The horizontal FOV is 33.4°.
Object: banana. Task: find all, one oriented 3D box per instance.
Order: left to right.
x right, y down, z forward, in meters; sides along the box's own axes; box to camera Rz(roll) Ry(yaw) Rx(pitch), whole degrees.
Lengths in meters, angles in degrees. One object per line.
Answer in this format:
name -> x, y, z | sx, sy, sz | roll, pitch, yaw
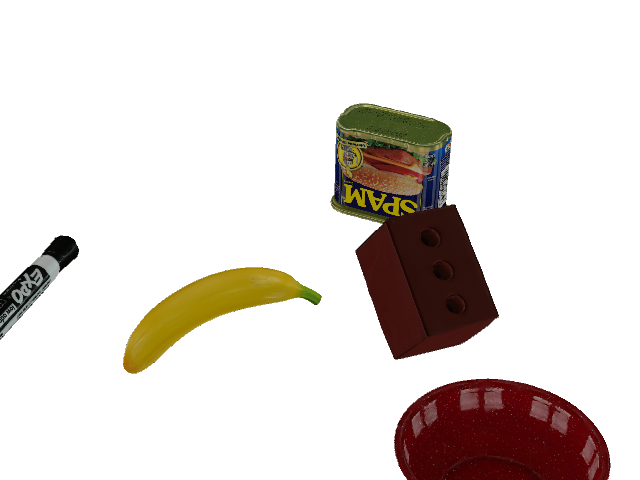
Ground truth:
banana -> -0.102, 0.066, 0.953 | 0.198, 0.069, 0.037 | -20, 27, 13

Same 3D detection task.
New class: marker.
marker -> -0.184, 0.032, 0.659 | 0.020, 0.020, 0.121 | 0, 31, 20

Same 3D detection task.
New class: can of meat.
can of meat -> 0.061, -0.064, 0.917 | 0.102, 0.084, 0.057 | 16, 36, 21

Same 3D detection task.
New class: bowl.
bowl -> 0.137, 0.177, 0.820 | 0.162, 0.055, 0.162 | 0, 32, 0

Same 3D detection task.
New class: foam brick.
foam brick -> 0.064, 0.027, 0.659 | 0.052, 0.078, 0.051 | -12, -17, -27
